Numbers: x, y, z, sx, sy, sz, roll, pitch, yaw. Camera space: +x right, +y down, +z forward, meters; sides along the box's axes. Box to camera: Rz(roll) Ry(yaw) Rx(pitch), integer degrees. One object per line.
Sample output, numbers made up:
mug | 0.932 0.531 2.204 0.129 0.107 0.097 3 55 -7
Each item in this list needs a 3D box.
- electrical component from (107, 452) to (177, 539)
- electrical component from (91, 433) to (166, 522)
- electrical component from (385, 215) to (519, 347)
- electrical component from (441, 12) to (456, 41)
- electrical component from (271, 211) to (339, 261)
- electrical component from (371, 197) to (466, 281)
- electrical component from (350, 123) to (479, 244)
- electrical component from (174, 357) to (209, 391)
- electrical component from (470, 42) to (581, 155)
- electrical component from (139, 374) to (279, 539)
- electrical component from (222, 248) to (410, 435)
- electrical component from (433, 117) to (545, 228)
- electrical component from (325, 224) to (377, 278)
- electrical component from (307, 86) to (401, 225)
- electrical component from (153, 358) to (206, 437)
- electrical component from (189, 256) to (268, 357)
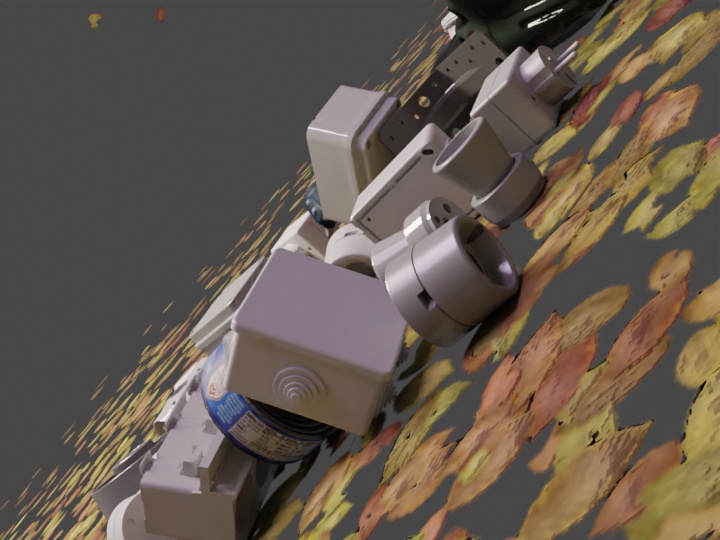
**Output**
electrical component | -0.114 0.141 0.744 0.138 0.052 0.074 -56 12 -32
electrical component | -0.170 0.176 0.885 0.099 0.064 0.099 -38 2 2
electrical component | 0.049 0.005 0.556 0.047 0.055 0.055 -39 14 29
electrical component | 0.125 -0.240 1.062 0.080 0.051 0.080 -22 0 0
electrical component | -0.062 -0.014 1.102 0.076 0.047 0.066 -56 13 -32
electrical component | 0.041 -0.014 0.680 0.055 0.045 0.045 -41 13 35
electrical component | 0.048 -0.055 0.751 0.096 0.062 0.061 -45 11 21
electrical component | -0.145 0.104 1.042 0.078 0.040 0.040 -47 10 10
electrical component | 0.123 -0.128 0.742 0.077 0.047 0.065 -42 12 34
electrical component | -0.087 0.113 0.666 0.121 0.063 0.078 -66 -21 -59
electrical component | -0.022 0.039 0.603 0.099 0.100 0.048 -66 -6 -59
electrical component | 0.079 -0.059 0.654 0.045 0.055 0.045 -47 10 11
electrical component | 0.000 0.000 0.777 0.055 0.055 0.047 -44 15 24
electrical component | 0.002 -0.099 0.968 0.078 0.057 0.113 -57 -30 -36
electrical component | -0.140 0.116 0.967 0.079 0.043 0.077 -35 17 54
electrical component | -0.112 0.045 1.071 0.113 0.057 0.078 -36 16 51
